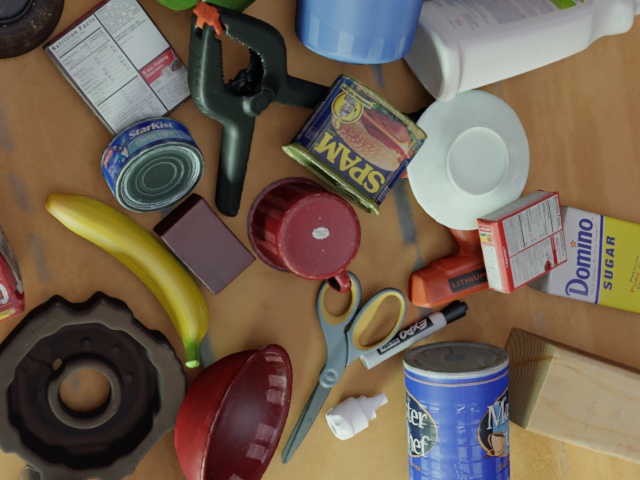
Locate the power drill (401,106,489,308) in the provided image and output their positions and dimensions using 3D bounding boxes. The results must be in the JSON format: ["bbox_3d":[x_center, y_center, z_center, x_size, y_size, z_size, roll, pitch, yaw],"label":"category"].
[{"bbox_3d":[0.104,-0.034,1.030,0.184,0.057,0.187,-17,104,-15],"label":"power drill"}]

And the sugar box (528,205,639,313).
[{"bbox_3d":[0.312,0.025,1.114,0.176,0.048,0.093,11,95,-21],"label":"sugar box"}]

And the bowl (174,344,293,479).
[{"bbox_3d":[-0.086,0.165,0.977,0.055,0.162,0.162,16,95,22],"label":"bowl"}]

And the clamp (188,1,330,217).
[{"bbox_3d":[-0.050,-0.131,0.932,0.164,0.036,0.210,-37,141,-14],"label":"clamp"}]

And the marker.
[{"bbox_3d":[0.096,0.093,1.070,0.121,0.020,0.020,-27,106,-12],"label":"marker"}]

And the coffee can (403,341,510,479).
[{"bbox_3d":[0.136,0.181,1.053,0.102,0.103,0.140,-6,101,-17],"label":"coffee can"}]

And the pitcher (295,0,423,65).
[{"bbox_3d":[0.042,-0.284,0.909,0.145,0.149,0.243,20,123,18],"label":"pitcher"}]

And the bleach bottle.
[{"bbox_3d":[0.208,-0.203,1.013,0.250,0.103,0.068,-15,135,-16],"label":"bleach bottle"}]

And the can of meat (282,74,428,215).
[{"bbox_3d":[0.033,-0.086,0.948,0.102,0.057,0.084,37,85,-12],"label":"can of meat"}]

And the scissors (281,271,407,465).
[{"bbox_3d":[0.000,0.114,1.037,0.096,0.016,0.202,44,89,-4],"label":"scissors"}]

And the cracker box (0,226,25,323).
[{"bbox_3d":[-0.302,-0.044,0.841,0.072,0.164,0.213,-22,105,-12],"label":"cracker box"}]

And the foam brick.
[{"bbox_3d":[-0.106,0.003,0.972,0.053,0.051,0.078,-42,109,-6],"label":"foam brick"}]

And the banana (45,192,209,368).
[{"bbox_3d":[-0.160,0.022,0.952,0.037,0.069,0.197,-38,100,22],"label":"banana"}]

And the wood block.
[{"bbox_3d":[0.291,0.169,1.108,0.205,0.091,0.090,19,92,-20],"label":"wood block"}]

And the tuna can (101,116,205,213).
[{"bbox_3d":[-0.145,-0.065,0.932,0.086,0.034,0.086,-22,145,-17],"label":"tuna can"}]

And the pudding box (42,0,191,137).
[{"bbox_3d":[-0.172,-0.150,0.932,0.090,0.039,0.113,-38,107,-7],"label":"pudding box"}]

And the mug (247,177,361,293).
[{"bbox_3d":[-0.006,0.001,0.987,0.093,0.082,0.117,-33,107,-11],"label":"mug"}]

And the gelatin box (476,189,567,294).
[{"bbox_3d":[0.194,0.000,1.017,0.089,0.030,0.073,-25,112,-32],"label":"gelatin box"}]
